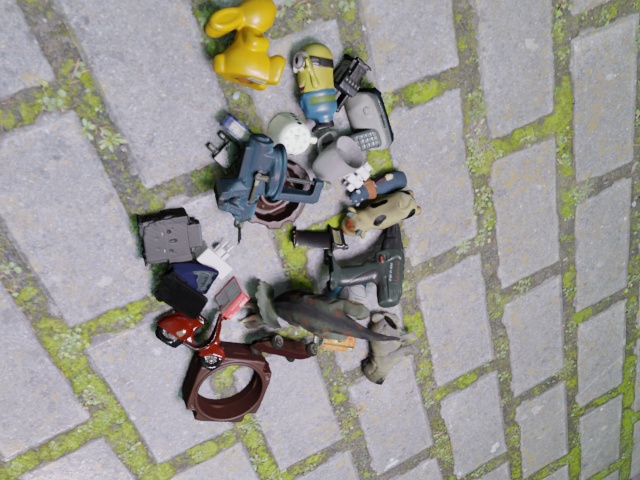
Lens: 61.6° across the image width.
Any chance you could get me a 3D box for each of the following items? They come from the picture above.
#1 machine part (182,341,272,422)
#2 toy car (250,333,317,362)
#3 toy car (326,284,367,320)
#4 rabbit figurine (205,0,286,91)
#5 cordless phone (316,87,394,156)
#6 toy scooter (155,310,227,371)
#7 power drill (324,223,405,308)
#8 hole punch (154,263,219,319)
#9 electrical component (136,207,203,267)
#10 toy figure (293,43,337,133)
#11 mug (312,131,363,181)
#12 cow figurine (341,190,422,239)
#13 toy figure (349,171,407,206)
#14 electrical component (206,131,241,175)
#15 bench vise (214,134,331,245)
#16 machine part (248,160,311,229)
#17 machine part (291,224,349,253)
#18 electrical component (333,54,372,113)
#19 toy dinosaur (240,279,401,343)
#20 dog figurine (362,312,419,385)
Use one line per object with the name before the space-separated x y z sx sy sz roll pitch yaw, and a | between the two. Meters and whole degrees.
machine part | -0.240 0.369 1.388 0.201 0.087 0.201 13 109 -28
toy car | -0.093 0.276 1.392 0.089 0.053 0.202 -20 150 34
toy car | 0.074 0.160 1.414 0.109 0.103 0.161 23 105 -31
rabbit figurine | -0.145 -0.399 1.064 0.162 0.122 0.173 14 94 -19
cordless phone | 0.066 -0.260 1.233 0.184 0.089 0.146 -19 122 8
toy scooter | -0.291 0.213 1.285 0.184 0.075 0.135 33 79 -7
power drill | 0.115 0.059 1.367 0.207 0.232 0.086 2 157 -13
hole punch | -0.301 0.102 1.222 0.116 0.092 0.142 32 140 -9
electrical component | -0.330 -0.008 1.186 0.134 0.058 0.114 -11 120 -18
toy figure | -0.005 -0.325 1.150 0.089 0.082 0.180 -23 104 -36
mug | 0.026 -0.184 1.211 0.081 0.107 0.109 -34 93 -48
cow figurine | 0.143 -0.059 1.318 0.195 0.127 0.085 -22 84 17
toy figure | 0.139 -0.129 1.331 0.154 0.058 0.064 -17 120 -13
electrical component | -0.200 -0.188 1.174 0.063 0.021 0.094 -45 115 1
bench vise | -0.095 -0.109 1.140 0.240 0.129 0.223 6 112 -23
machine part | -0.111 -0.112 1.231 0.179 0.056 0.179 -10 116 -20
machine part | -0.003 -0.004 1.325 0.139 0.084 0.039 1 137 -15
electrical component | 0.052 -0.344 1.182 0.047 0.075 0.119 32 102 -32
toy dinosaur | -0.023 0.172 1.267 0.192 0.405 0.131 12 83 -48
dog figurine | 0.165 0.311 1.538 0.172 0.121 0.190 46 111 0
